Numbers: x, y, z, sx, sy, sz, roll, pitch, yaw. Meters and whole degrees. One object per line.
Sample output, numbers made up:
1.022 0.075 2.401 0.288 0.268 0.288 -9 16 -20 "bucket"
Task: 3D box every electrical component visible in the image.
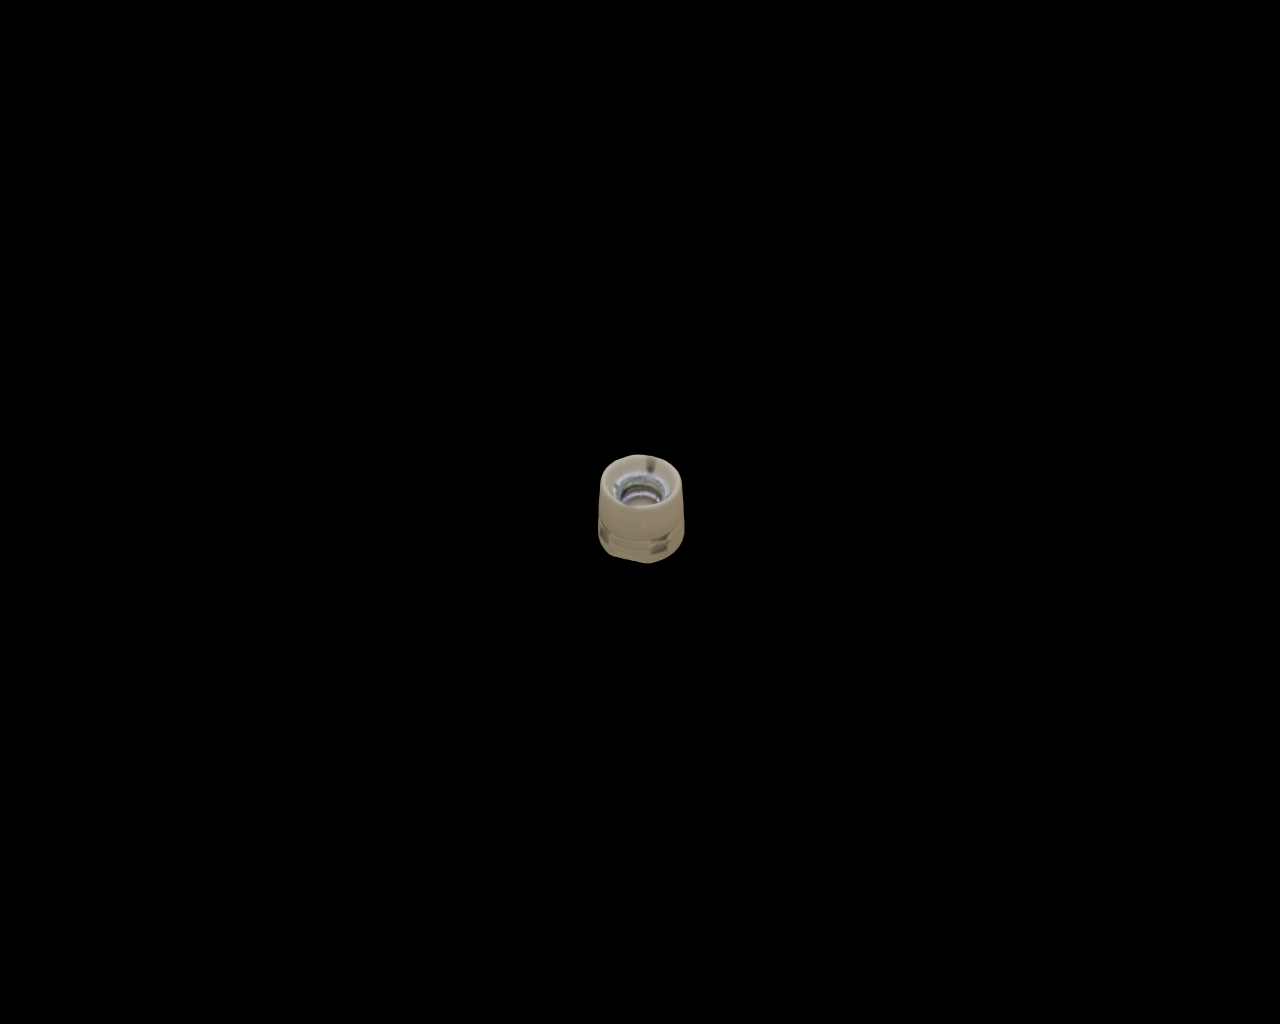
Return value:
0.001 -0.003 0.650 0.055 0.055 0.047 0 -45 0 "electrical component"
